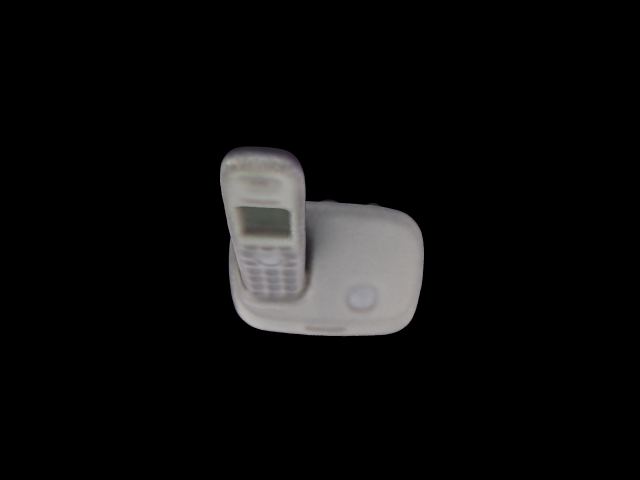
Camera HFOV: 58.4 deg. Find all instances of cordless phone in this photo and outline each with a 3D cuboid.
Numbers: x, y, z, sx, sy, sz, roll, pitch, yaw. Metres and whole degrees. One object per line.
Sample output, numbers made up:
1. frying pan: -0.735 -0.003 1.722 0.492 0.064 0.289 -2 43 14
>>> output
1. cordless phone: 0.004 0.001 0.400 0.147 0.185 0.094 0 66 0
